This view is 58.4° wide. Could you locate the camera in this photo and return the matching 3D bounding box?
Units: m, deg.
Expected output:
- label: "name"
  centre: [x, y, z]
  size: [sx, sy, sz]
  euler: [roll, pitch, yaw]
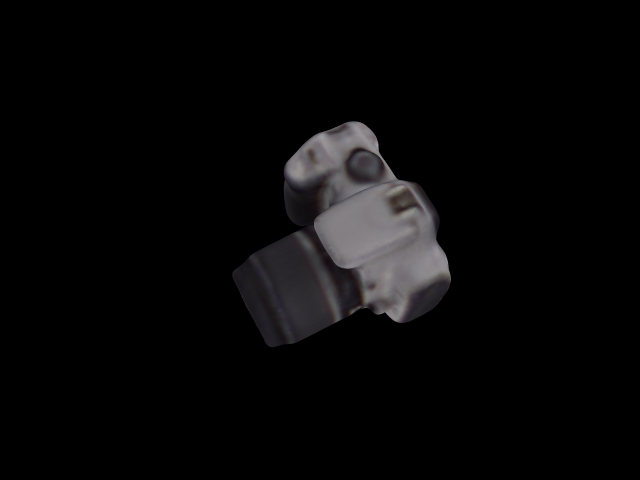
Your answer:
- label: "camera"
  centre: [0.004, 0.001, 0.400]
  size: [0.137, 0.101, 0.143]
  euler: [-26, 69, -11]
